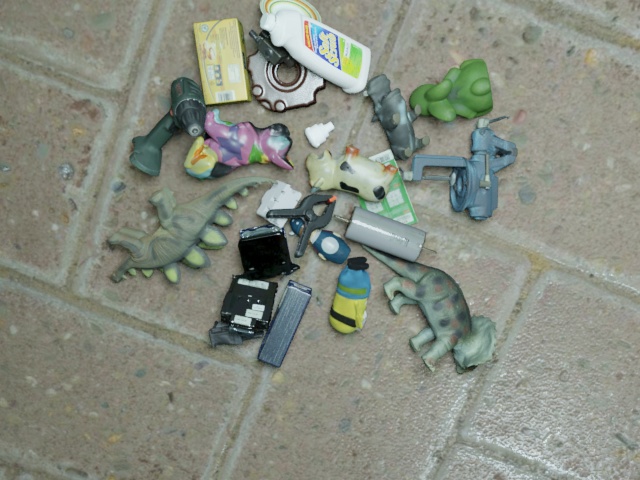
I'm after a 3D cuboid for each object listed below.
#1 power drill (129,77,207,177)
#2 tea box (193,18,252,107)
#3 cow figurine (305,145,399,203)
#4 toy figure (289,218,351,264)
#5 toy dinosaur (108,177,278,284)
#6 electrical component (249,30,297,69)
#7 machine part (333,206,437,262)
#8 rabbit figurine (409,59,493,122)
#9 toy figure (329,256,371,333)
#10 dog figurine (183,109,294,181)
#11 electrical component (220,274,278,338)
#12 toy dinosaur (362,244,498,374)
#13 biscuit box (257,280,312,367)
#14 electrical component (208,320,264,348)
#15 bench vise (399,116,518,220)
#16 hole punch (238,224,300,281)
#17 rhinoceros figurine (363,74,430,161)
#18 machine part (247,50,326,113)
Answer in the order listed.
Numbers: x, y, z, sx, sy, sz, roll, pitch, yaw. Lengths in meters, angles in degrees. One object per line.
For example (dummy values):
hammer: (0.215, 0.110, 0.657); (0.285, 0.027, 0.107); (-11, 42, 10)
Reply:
power drill: (-0.316, -0.231, 1.128); (0.086, 0.232, 0.207); (24, 124, -33)
tea box: (-0.207, -0.379, 1.156); (0.098, 0.068, 0.169); (-4, 100, 3)
cow figurine: (0.060, -0.140, 1.177); (0.195, 0.085, 0.127); (24, 101, 2)
toy figure: (-0.002, -0.005, 1.231); (0.154, 0.058, 0.064); (34, 58, -4)
toy dinosaur: (-0.310, -0.028, 1.218); (0.471, 0.105, 0.198); (-38, 105, 18)
electrical component: (-0.088, -0.397, 1.096); (0.102, 0.078, 0.045); (47, 121, 0)
machine part: (0.144, -0.013, 1.196); (0.243, 0.079, 0.079); (21, 101, 1)
rabbit figurine: (0.271, -0.294, 1.127); (0.170, 0.159, 0.121); (-10, 111, 20)
toy figure: (0.071, 0.128, 1.243); (0.089, 0.082, 0.180); (10, 110, 19)
dog figurine: (-0.164, -0.187, 1.176); (0.219, 0.108, 0.191); (26, 100, -6)
electrical component: (-0.165, 0.153, 1.233); (0.115, 0.058, 0.134); (12, 58, 3)
toy dinosaur: (0.268, 0.149, 1.226); (0.192, 0.131, 0.404); (-28, 95, -5)
biscuit box: (-0.085, 0.198, 1.272); (0.063, 0.059, 0.202); (23, 101, -4)
electrical component: (-0.197, 0.216, 1.272); (0.119, 0.075, 0.047); (-10, 102, 8)
bench vise: (0.298, -0.156, 1.157); (0.241, 0.129, 0.223); (2, 102, -5)
hole punch: (-0.125, 0.024, 1.231); (0.142, 0.092, 0.115); (-11, 116, -4)
rhinoceros figurine: (0.161, -0.262, 1.151); (0.073, 0.112, 0.190); (-33, 113, -13)
machine part: (-0.071, -0.362, 1.161); (0.179, 0.056, 0.179); (0, 100, 1)
